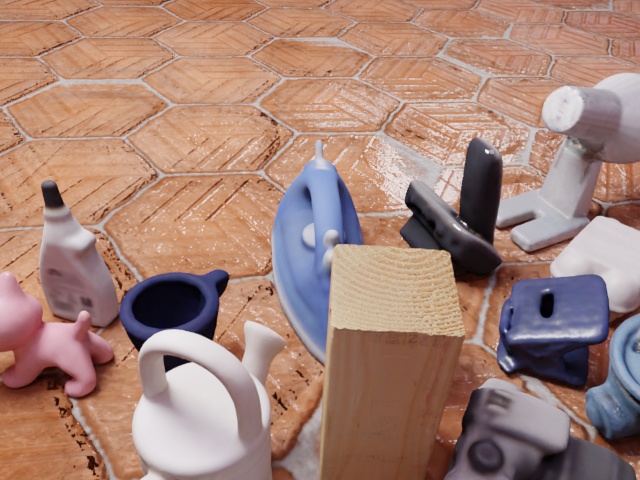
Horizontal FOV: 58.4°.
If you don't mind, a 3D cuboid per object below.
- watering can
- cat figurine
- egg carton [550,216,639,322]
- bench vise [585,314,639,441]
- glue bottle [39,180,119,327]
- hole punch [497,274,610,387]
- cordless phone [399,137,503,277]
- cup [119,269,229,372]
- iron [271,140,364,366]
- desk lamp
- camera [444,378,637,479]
[{"bbox_3d":[-0.085,0.134,0.433,0.101,0.194,0.173,5,38,2],"label":"watering can"},{"bbox_3d":[-0.274,0.084,0.544,0.127,0.118,0.067,4,38,1],"label":"cat figurine"},{"bbox_3d":[0.353,0.033,0.701,0.107,0.069,0.151,30,45,30],"label":"egg carton"},{"bbox_3d":[0.357,0.085,0.512,0.208,0.220,0.121,-16,42,-23],"label":"bench vise"},{"bbox_3d":[-0.258,0.014,0.590,0.078,0.173,0.037,12,39,11],"label":"glue bottle"},{"bbox_3d":[0.244,0.086,0.606,0.101,0.091,0.109,14,39,13],"label":"hole punch"},{"bbox_3d":[0.170,-0.057,0.706,0.094,0.185,0.147,-15,42,-22],"label":"cordless phone"},{"bbox_3d":[-0.134,0.087,0.570,0.091,0.095,0.118,27,44,27],"label":"cup"},{"bbox_3d":[0.006,0.002,0.652,0.118,0.141,0.258,-2,38,-6],"label":"iron"},{"bbox_3d":[0.349,-0.112,0.769,0.204,0.214,0.117,-17,42,-24],"label":"desk lamp"},{"bbox_3d":[0.174,0.190,0.459,0.136,0.101,0.143,18,40,18],"label":"camera"}]
